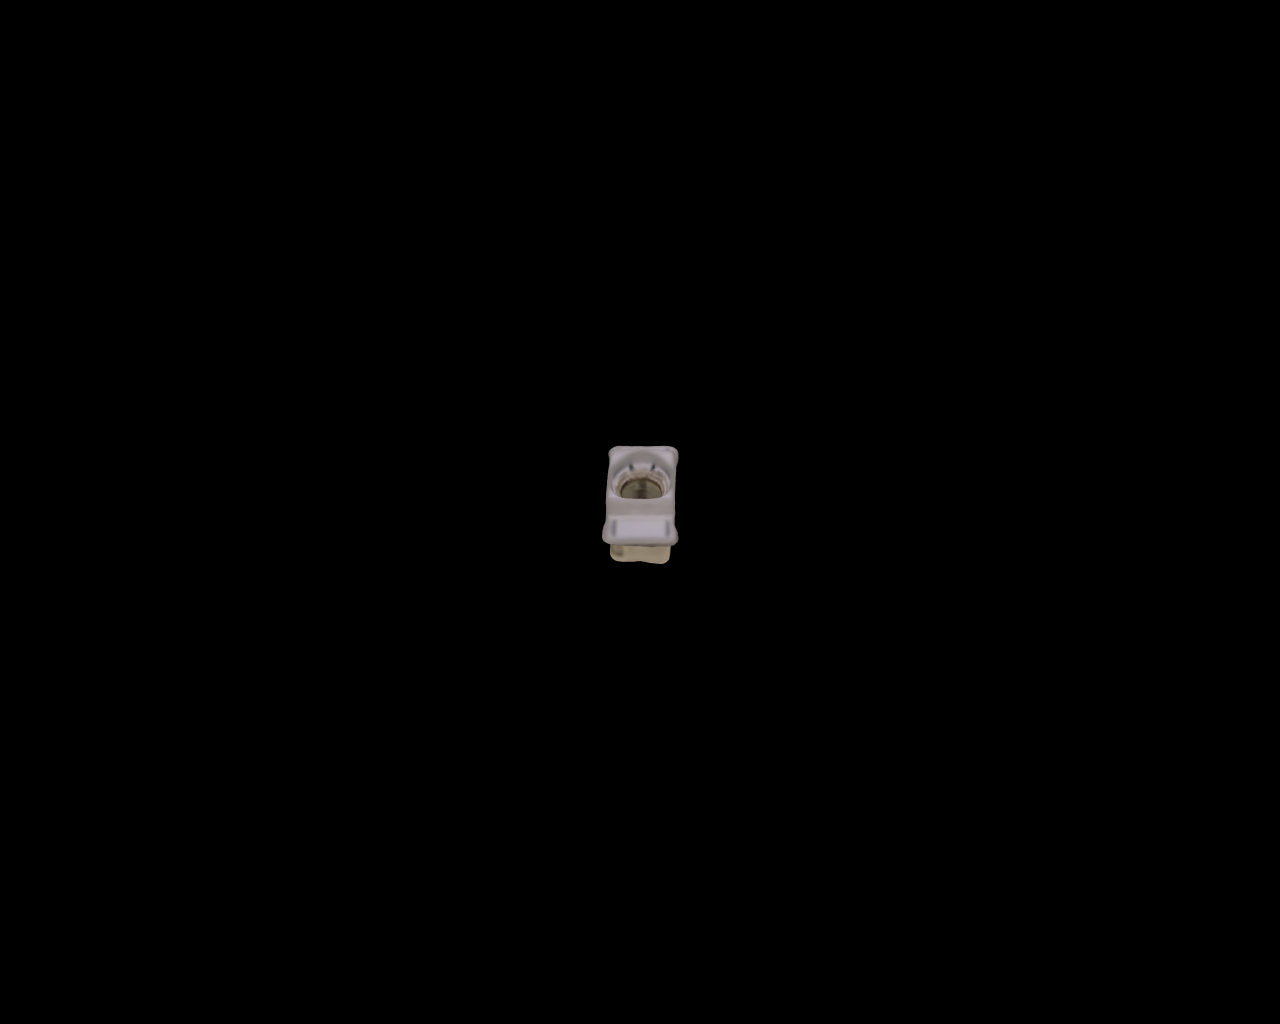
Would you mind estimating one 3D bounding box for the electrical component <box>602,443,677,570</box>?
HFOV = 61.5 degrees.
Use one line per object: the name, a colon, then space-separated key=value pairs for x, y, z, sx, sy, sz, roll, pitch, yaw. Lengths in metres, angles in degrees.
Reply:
electrical component: x=0.001 y=-0.003 z=0.650 sx=0.042 sy=0.081 sz=0.063 roll=2 pitch=-43 yaw=2
